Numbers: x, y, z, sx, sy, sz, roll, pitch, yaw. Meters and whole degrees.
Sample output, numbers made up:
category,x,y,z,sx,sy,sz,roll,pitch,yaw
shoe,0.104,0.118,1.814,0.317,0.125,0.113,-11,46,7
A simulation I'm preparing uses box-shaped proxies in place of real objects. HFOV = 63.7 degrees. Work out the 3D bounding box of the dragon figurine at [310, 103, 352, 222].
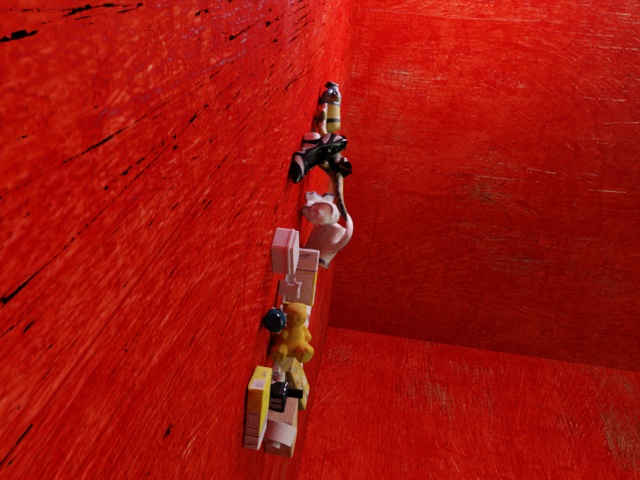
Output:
category,x,y,z,sx,sy,sz,roll,pitch,yaw
dragon figurine,0.039,-0.271,1.790,0.122,0.408,0.244,-9,6,0

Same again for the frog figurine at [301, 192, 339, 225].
category,x,y,z,sx,sy,sz,roll,pitch,yaw
frog figurine,0.005,-0.089,1.764,0.136,0.121,0.163,22,28,-26

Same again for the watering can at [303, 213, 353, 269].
category,x,y,z,sx,sy,sz,roll,pitch,yaw
watering can,0.008,-0.023,1.909,0.103,0.224,0.351,31,0,-29
